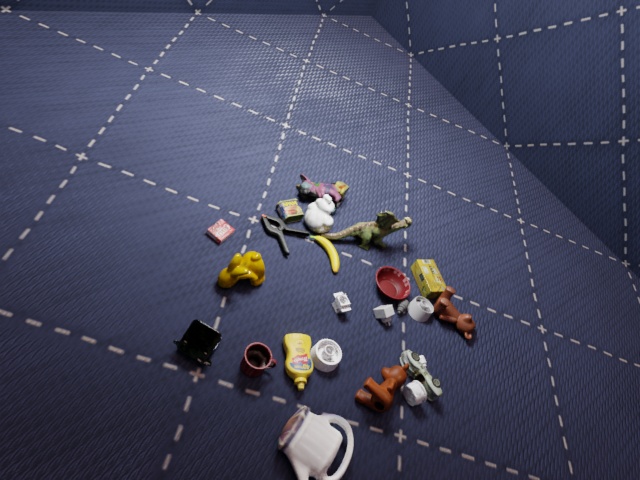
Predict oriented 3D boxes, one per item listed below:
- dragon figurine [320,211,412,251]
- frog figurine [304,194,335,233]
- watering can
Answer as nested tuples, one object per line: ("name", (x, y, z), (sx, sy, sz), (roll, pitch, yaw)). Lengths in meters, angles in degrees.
("dragon figurine", (0.225, -0.063, 2.220), (0.411, 0.238, 0.124), (0, 57, -30))
("frog figurine", (0.007, -0.111, 2.201), (0.124, 0.156, 0.139), (-20, 62, -36))
("watering can", (-0.032, 0.650, 1.532), (0.225, 0.101, 0.354), (35, 44, 6))
